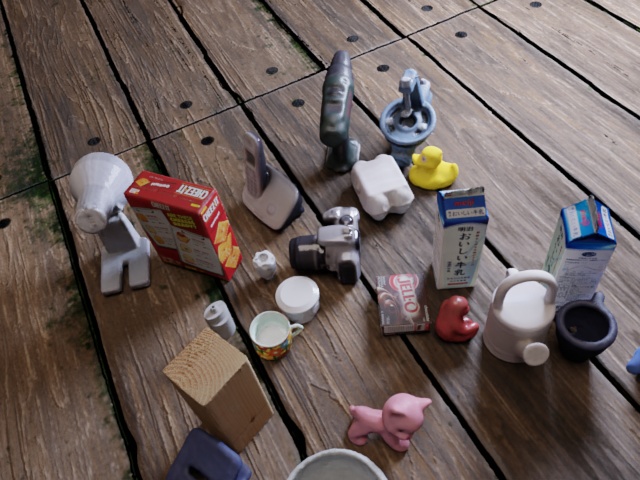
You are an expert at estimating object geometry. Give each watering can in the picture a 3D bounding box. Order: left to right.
[{"bbox_3d":[0.326,0.117,0.917,0.101,0.194,0.172,-21,52,-9],"label":"watering can"}]

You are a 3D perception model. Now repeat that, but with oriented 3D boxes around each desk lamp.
[{"bbox_3d":[-0.413,-0.037,1.126,0.118,0.214,0.203,-14,52,-3],"label":"desk lamp"}]

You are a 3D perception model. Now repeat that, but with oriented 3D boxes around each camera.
[{"bbox_3d":[0.010,0.004,1.108,0.136,0.101,0.143,-3,52,6],"label":"camera"}]

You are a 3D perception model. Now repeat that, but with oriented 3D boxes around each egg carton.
[{"bbox_3d":[0.126,-0.113,1.204,0.107,0.069,0.150,-18,52,-6],"label":"egg carton"}]

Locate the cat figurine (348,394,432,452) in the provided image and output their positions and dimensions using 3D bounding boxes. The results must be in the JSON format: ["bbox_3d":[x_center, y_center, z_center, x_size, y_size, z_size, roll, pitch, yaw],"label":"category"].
[{"bbox_3d":[0.105,0.271,0.876,0.127,0.118,0.067,3,53,10],"label":"cat figurine"}]

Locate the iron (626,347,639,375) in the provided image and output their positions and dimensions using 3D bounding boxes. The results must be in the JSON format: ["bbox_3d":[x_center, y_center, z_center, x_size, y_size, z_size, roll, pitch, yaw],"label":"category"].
[{"bbox_3d":[0.611,0.147,0.889,0.259,0.142,0.118,-31,54,-16],"label":"iron"}]

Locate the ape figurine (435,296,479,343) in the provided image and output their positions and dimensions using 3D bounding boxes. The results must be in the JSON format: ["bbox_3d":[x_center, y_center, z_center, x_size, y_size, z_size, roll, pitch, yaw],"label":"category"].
[{"bbox_3d":[0.234,0.130,0.985,0.076,0.092,0.077,-17,52,-5],"label":"ape figurine"}]

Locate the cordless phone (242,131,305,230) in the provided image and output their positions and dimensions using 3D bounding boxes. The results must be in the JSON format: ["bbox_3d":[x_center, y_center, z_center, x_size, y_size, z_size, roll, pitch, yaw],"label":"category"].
[{"bbox_3d":[-0.107,-0.122,1.169,0.094,0.185,0.147,-39,57,-21],"label":"cordless phone"}]

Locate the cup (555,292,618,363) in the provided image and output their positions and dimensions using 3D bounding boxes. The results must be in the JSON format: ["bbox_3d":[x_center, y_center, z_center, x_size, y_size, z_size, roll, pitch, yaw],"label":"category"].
[{"bbox_3d":[0.432,0.148,0.941,0.091,0.095,0.118,24,59,24],"label":"cup"}]

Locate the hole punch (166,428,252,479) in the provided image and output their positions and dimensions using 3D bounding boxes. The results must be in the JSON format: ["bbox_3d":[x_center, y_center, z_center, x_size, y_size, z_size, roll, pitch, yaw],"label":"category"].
[{"bbox_3d":[-0.171,0.356,0.864,0.108,0.091,0.101,25,59,25],"label":"hole punch"}]

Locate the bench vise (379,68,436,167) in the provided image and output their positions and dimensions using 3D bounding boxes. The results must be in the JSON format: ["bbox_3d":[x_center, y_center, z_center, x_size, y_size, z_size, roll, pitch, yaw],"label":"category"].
[{"bbox_3d":[0.189,-0.297,1.243,0.121,0.220,0.207,-1,52,7],"label":"bench vise"}]

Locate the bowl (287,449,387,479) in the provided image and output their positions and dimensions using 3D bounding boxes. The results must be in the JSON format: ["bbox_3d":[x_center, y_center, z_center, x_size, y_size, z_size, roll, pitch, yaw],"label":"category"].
[{"bbox_3d":[0.025,0.394,0.818,0.167,0.075,0.167,-4,52,5],"label":"bowl"}]

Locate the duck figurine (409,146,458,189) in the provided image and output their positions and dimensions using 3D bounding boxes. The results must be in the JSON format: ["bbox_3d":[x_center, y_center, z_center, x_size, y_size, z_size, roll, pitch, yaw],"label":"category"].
[{"bbox_3d":[0.241,-0.161,1.215,0.104,0.086,0.077,3,53,10],"label":"duck figurine"}]

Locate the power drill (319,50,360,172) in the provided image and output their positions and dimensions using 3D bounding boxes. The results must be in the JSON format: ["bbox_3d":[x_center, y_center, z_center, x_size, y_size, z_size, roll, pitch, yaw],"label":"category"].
[{"bbox_3d":[0.043,-0.263,1.244,0.075,0.209,0.229,1,52,9],"label":"power drill"}]
